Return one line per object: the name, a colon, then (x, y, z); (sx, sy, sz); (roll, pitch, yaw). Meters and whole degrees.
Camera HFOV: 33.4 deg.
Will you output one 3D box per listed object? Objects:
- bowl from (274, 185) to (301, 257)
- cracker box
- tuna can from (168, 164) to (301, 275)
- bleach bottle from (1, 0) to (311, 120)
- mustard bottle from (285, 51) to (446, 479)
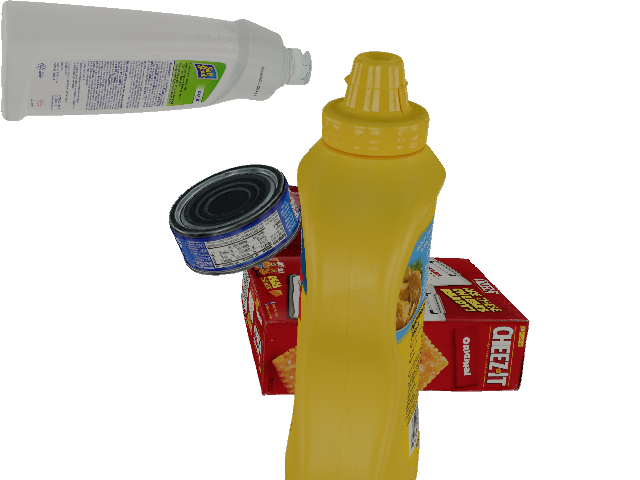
bowl: (-0.035, 0.001, 1.109); (0.162, 0.055, 0.162); (5, 29, -3)
cracker box: (0.046, 0.070, 0.910); (0.213, 0.072, 0.164); (1, 17, -10)
tuna can: (-0.058, -0.016, 0.720); (0.086, 0.033, 0.086); (-15, 31, 9)
bleach bottle: (-0.133, -0.143, 0.883); (0.250, 0.068, 0.103); (0, -29, -17)
mustard bottle: (0.018, 0.019, 0.437); (0.058, 0.192, 0.096); (8, 25, 10)
